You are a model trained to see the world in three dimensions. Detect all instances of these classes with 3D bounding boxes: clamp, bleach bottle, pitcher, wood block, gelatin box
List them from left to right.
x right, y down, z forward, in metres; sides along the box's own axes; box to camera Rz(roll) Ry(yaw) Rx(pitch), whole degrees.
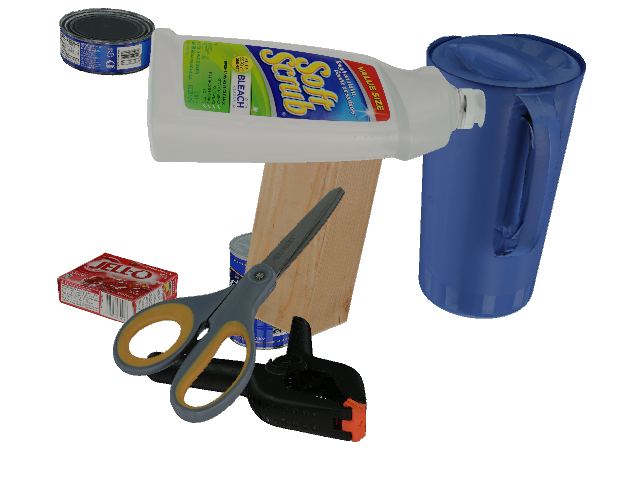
[{"bbox_3d":[-0.192,0.044,1.013,0.089,0.030,0.073,15,25,24],"label":"gelatin box"},{"bbox_3d":[-0.024,0.111,0.886,0.164,0.036,0.210,-16,22,-39],"label":"clamp"},{"bbox_3d":[-0.010,-0.016,1.114,0.090,0.206,0.090,21,20,28],"label":"wood block"},{"bbox_3d":[-0.002,-0.108,0.811,0.250,0.102,0.068,0,-29,-4],"label":"bleach bottle"},{"bbox_3d":[0.152,-0.050,0.941,0.145,0.243,0.149,19,34,26],"label":"pitcher"}]

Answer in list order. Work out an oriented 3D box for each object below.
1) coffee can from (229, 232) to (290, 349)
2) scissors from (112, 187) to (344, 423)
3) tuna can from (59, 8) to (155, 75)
[{"bbox_3d":[-0.080,0.070,1.523,0.103,0.140,0.103,2,22,-1],"label":"coffee can"},{"bbox_3d":[-0.059,0.027,0.673,0.096,0.201,0.016,12,-41,14],"label":"scissors"},{"bbox_3d":[-0.195,-0.183,0.979,0.086,0.034,0.086,6,31,-4],"label":"tuna can"}]
